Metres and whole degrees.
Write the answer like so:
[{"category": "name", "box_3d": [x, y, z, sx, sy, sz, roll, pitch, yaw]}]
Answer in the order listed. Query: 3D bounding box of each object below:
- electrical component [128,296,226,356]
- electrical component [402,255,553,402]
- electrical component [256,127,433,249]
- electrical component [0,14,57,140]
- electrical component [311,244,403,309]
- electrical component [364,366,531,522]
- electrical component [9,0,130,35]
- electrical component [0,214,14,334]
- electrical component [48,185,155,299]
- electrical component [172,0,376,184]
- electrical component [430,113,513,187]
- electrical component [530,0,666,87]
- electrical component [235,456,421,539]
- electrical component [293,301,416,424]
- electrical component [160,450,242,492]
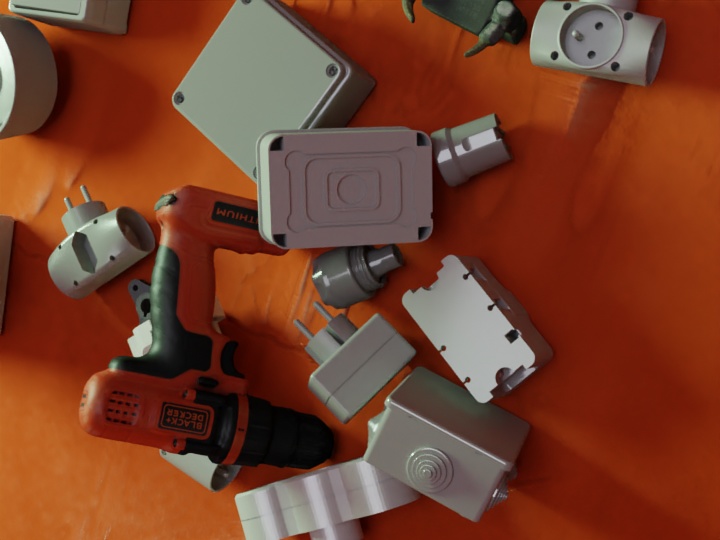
[{"category": "electrical component", "box_3d": [-0.133, 0.062, 0.817, 0.078, 0.058, 0.057, -30, 75, 20]}, {"category": "electrical component", "box_3d": [0.081, 0.038, 0.721, 0.050, 0.056, 0.089, -43, 73, 18]}, {"category": "electrical component", "box_3d": [-0.011, -0.057, 0.731, 0.113, 0.057, 0.078, -3, 99, -13]}, {"category": "electrical component", "box_3d": [-0.298, -0.160, 0.889, 0.108, 0.060, 0.108, 7, 104, 32]}, {"category": "electrical component", "box_3d": [0.000, 0.000, 0.765, 0.062, 0.043, 0.043, -23, 80, 21]}, {"category": "electrical component", "box_3d": [0.057, 0.113, 0.706, 0.100, 0.100, 0.048, 27, 105, 11]}, {"category": "electrical component", "box_3d": [-0.239, -0.230, 0.867, 0.096, 0.061, 0.061, 12, 95, 24]}, {"category": "electrical component", "box_3d": [-0.360, -0.001, 0.922, 0.109, 0.056, 0.108, 9, 93, 24]}, {"category": "electrical component", "box_3d": [-0.214, -0.029, 0.863, 0.077, 0.043, 0.079, -32, 77, 21]}, {"category": "electrical component", "box_3d": [-0.064, -0.131, 0.789, 0.109, 0.056, 0.108, 43, 106, 19]}, {"category": "electrical component", "box_3d": [0.076, -0.083, 0.734, 0.046, 0.040, 0.040, -20, 81, 17]}, {"category": "electrical component", "box_3d": [0.158, -0.164, 0.694, 0.077, 0.044, 0.079, 16, 95, 24]}, {"category": "electrical component", "box_3d": [-0.020, 0.178, 0.766, 0.138, 0.052, 0.073, -21, 81, 23]}, {"category": "electrical component", "box_3d": [-0.012, 0.056, 0.748, 0.066, 0.047, 0.076, -43, 83, -14]}, {"category": "electrical component", "box_3d": [-0.131, 0.130, 0.823, 0.081, 0.043, 0.043, 29, 101, 22]}]
